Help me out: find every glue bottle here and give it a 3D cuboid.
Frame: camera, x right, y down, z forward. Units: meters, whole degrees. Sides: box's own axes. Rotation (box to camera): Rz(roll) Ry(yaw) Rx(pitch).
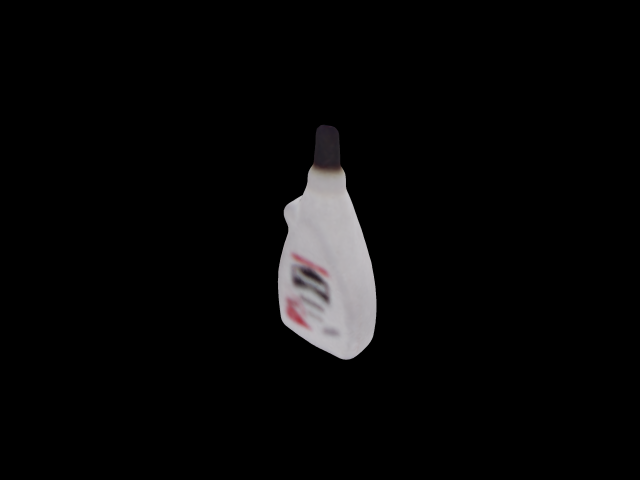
[{"bbox_3d":[0.004,0.001,0.400,0.077,0.173,0.037,22,40,30],"label":"glue bottle"}]
